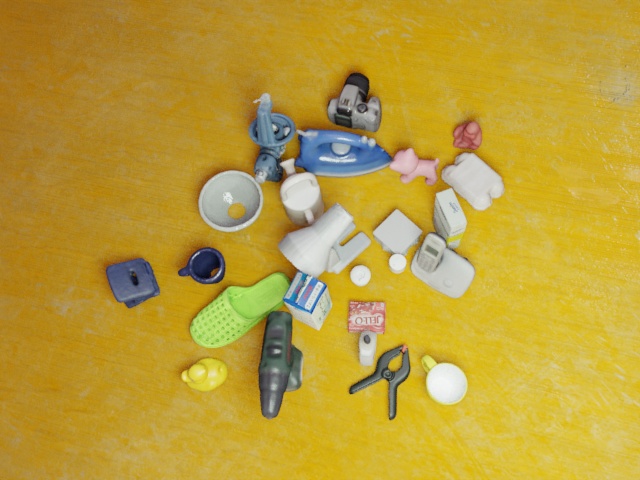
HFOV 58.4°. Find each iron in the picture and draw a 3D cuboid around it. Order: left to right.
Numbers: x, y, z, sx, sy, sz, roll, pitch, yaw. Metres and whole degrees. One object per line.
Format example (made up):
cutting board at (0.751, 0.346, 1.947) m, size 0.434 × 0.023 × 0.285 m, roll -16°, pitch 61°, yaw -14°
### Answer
iron at (0.061, -0.239, 1.463) m, size 0.258 × 0.141 × 0.118 m, roll 4°, pitch 72°, yaw 6°

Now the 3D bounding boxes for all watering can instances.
watering can at (-0.052, -0.118, 1.404) m, size 0.101 × 0.194 × 0.172 m, roll -43°, pitch 73°, yaw -9°

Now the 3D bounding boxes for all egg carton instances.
egg carton at (0.385, -0.148, 1.441) m, size 0.107 × 0.069 × 0.150 m, roll -43°, pitch 73°, yaw -9°

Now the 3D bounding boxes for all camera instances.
camera at (0.102, -0.377, 1.527) m, size 0.143 × 0.101 × 0.137 m, roll 15°, pitch 73°, yaw 10°

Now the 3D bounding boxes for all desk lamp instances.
desk lamp at (0.012, 0.005, 1.346) m, size 0.203 × 0.214 × 0.117 m, roll -42°, pitch 73°, yaw -9°

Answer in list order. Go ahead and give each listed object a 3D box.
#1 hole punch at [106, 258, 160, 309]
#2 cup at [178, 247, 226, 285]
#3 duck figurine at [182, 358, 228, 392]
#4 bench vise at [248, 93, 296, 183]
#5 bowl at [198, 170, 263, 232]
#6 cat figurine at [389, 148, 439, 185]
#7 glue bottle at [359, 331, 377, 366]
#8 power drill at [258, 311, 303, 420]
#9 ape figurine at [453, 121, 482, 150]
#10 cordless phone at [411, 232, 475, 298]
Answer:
hole punch at (-0.463, 0.100, 1.421) m, size 0.101 × 0.091 × 0.108 m, roll -26°, pitch 71°, yaw -4°
cup at (-0.282, 0.077, 1.411) m, size 0.117 × 0.095 × 0.091 m, roll -16°, pitch 71°, yaw 0°
duck figurine at (-0.272, 0.311, 1.335) m, size 0.104 × 0.086 × 0.077 m, roll -12°, pitch 71°, yaw 1°
bench vise at (-0.120, -0.254, 1.442) m, size 0.121 × 0.220 × 0.207 m, roll -8°, pitch 71°, yaw 3°
bowl at (-0.222, -0.090, 1.473) m, size 0.167 × 0.075 × 0.167 m, roll -1°, pitch 71°, yaw 5°
cat figurine at (0.238, -0.192, 1.443) m, size 0.127 × 0.118 × 0.067 m, roll 2°, pitch 71°, yaw 6°
glue bottle at (0.106, 0.235, 1.282) m, size 0.037 × 0.173 × 0.078 m, roll 5°, pitch 72°, yaw 7°
power drill at (-0.087, 0.280, 1.265) m, size 0.075 × 0.208 × 0.229 m, roll -1°, pitch 71°, yaw 5°
ape figurine at (0.386, -0.274, 1.472) m, size 0.076 × 0.092 × 0.077 m, roll -36°, pitch 72°, yaw -7°
cordless phone at (0.289, 0.052, 1.321) m, size 0.147 × 0.185 × 0.094 m, roll 30°, pitch 76°, yaw 14°
